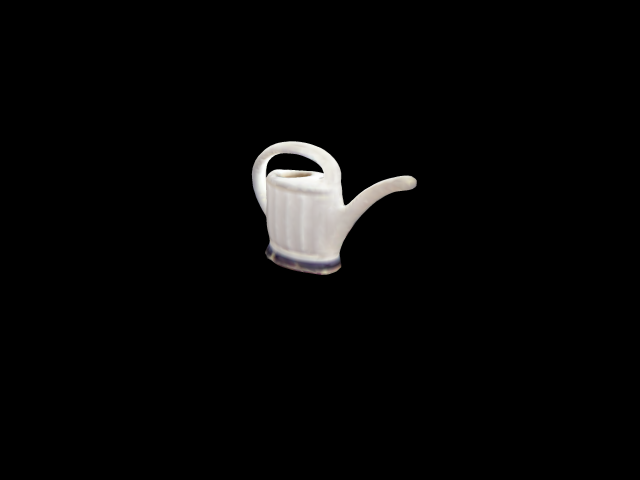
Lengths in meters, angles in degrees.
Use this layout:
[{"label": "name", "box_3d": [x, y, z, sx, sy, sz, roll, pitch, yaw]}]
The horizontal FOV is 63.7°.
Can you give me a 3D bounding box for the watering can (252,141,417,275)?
[{"label": "watering can", "box_3d": [0.003, -0.043, 0.850, 0.350, 0.221, 0.105, 19, 27, 41]}]
